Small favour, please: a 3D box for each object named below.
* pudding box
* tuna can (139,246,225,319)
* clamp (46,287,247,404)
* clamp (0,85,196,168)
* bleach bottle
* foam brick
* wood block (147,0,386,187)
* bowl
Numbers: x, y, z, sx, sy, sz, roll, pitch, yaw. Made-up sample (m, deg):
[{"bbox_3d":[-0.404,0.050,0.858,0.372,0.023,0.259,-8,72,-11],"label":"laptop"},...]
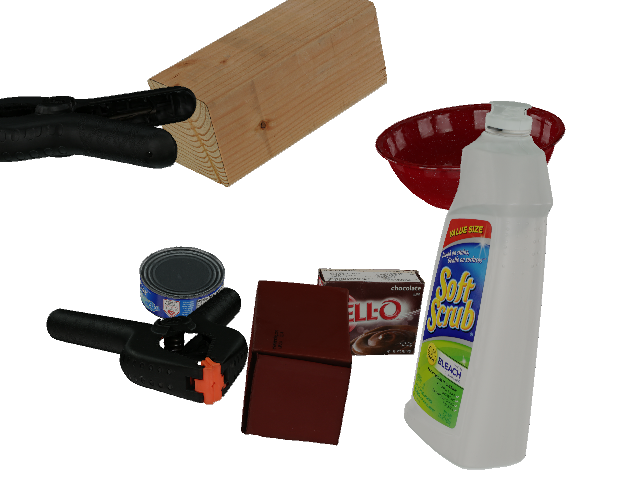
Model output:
[{"bbox_3d":[0.050,0.076,1.146,0.113,0.090,0.039,0,27,-12],"label":"pudding box"},{"bbox_3d":[-0.140,0.044,1.080,0.086,0.034,0.086,4,35,-3],"label":"tuna can"},{"bbox_3d":[-0.105,0.076,0.826,0.164,0.036,0.210,-10,15,-28],"label":"clamp"},{"bbox_3d":[-0.163,-0.078,0.707,0.171,0.039,0.120,4,18,8],"label":"clamp"},{"bbox_3d":[0.114,0.027,0.750,0.068,0.251,0.103,-3,17,-23],"label":"bleach bottle"},{"bbox_3d":[-0.013,0.063,0.569,0.053,0.051,0.078,7,26,-3],"label":"foam brick"},{"bbox_3d":[-0.044,-0.149,0.997,0.205,0.091,0.090,-36,42,-28],"label":"wood block"},{"bbox_3d":[0.131,-0.068,0.925,0.162,0.055,0.162,-8,24,3],"label":"bowl"}]
